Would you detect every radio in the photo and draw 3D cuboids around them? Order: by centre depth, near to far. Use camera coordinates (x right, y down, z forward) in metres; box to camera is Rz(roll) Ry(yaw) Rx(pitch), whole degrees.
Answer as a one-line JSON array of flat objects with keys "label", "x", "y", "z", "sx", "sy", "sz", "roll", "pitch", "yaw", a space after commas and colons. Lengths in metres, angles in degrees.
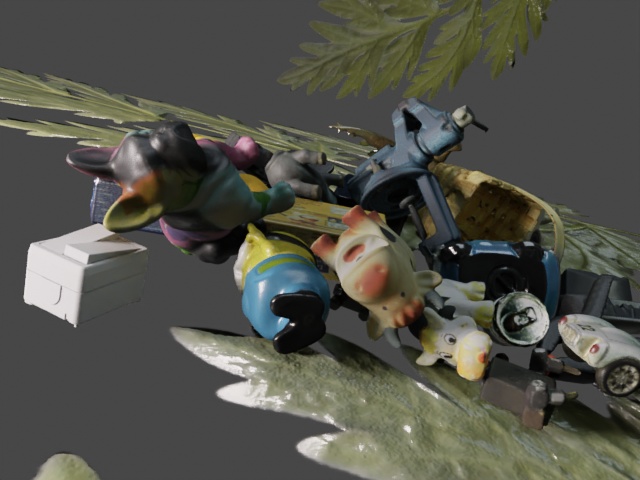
[{"label": "radio", "x": 0.089, "y": -0.056, "z": 0.973, "sx": 0.131, "sy": 0.073, "sz": 0.229, "roll": 17, "pitch": 18, "yaw": 4}]

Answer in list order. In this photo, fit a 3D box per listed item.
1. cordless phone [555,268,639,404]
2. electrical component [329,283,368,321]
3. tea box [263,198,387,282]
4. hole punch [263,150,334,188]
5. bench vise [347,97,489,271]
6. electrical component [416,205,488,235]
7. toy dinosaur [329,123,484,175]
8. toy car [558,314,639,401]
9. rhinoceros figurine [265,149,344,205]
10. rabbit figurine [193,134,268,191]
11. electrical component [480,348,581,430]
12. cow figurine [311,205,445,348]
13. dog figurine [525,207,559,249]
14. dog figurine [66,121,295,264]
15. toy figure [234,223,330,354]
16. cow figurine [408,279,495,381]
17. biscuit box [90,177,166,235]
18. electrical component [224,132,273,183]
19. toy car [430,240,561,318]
[{"label": "cordless phone", "x": 0.367, "y": 0.123, "z": 0.648, "sx": 0.146, "sy": 0.088, "sz": 0.184, "roll": 9, "pitch": 29, "yaw": -18}, {"label": "electrical component", "x": 0.046, "y": 0.067, "z": 0.621, "sx": 0.063, "sy": 0.021, "sz": 0.094, "roll": 19, "pitch": 18, "yaw": 15}, {"label": "tea box", "x": -0.001, "y": -0.002, "z": 0.692, "sx": 0.170, "sy": 0.068, "sz": 0.098, "roll": 10, "pitch": 25, "yaw": -1}, {"label": "hole punch", "x": -0.043, "y": -0.091, "z": 0.981, "sx": 0.142, "sy": 0.092, "sz": 0.116, "roll": 25, "pitch": 49, "yaw": 24}, {"label": "bench vise", "x": 0.147, "y": -0.075, "z": 0.768, "sx": 0.128, "sy": 0.224, "sz": 0.241, "roll": 29, "pitch": 39, "yaw": -53}, {"label": "electrical component", "x": 0.253, "y": -0.058, "z": 1.006, "sx": 0.115, "sy": 0.134, "sz": 0.058, "roll": 7, "pitch": 17, "yaw": -17}, {"label": "toy dinosaur", "x": 0.204, "y": -0.134, "z": 1.105, "sx": 0.199, "sy": 0.105, "sz": 0.470, "roll": -14, "pitch": -31, "yaw": 33}, {"label": "toy car", "x": 0.309, "y": 0.132, "z": 0.504, "sx": 0.201, "sy": 0.056, "sz": 0.073, "roll": 33, "pitch": 13, "yaw": -13}, {"label": "rhinoceros figurine", "x": -0.023, "y": -0.066, "z": 0.801, "sx": 0.112, "sy": 0.073, "sz": 0.190, "roll": 0, "pitch": -18, "yaw": 15}, {"label": "rabbit figurine", "x": -0.156, "y": -0.080, "z": 0.823, "sx": 0.173, "sy": 0.121, "sz": 0.162, "roll": 22, "pitch": 2, "yaw": -30}, {"label": "electrical component", "x": 0.193, "y": 0.131, "z": 0.496, "sx": 0.078, "sy": 0.045, "sz": 0.102, "roll": 24, "pitch": 19, "yaw": 24}, {"label": "cow figurine", "x": 0.058, "y": 0.031, "z": 0.533, "sx": 0.127, "sy": 0.085, "sz": 0.195, "roll": 46, "pitch": 8, "yaw": 9}, {"label": "dog figurine", "x": 0.339, "y": -0.014, "z": 1.040, "sx": 0.191, "sy": 0.121, "sz": 0.172, "roll": 10, "pitch": 7, "yaw": 41}, {"label": "dog figurine", "x": -0.146, "y": -0.041, "z": 0.544, "sx": 0.219, "sy": 0.191, "sz": 0.108, "roll": -11, "pitch": 64, "yaw": -53}, {"label": "toy figure", "x": -0.034, "y": 0.046, "z": 0.523, "sx": 0.089, "sy": 0.082, "sz": 0.180, "roll": 20, "pitch": 9, "yaw": -23}, {"label": "cow figurine", "x": 0.126, "y": 0.084, "z": 0.554, "sx": 0.098, "sy": 0.068, "sz": 0.167, "roll": 11, "pitch": 12, "yaw": 9}, {"label": "biscuit box", "x": -0.190, "y": -0.042, "z": 0.703, "sx": 0.203, "sy": 0.062, "sz": 0.059, "roll": 10, "pitch": 15, "yaw": -15}, {"label": "electrical component", "x": -0.103, "y": -0.130, "z": 0.905, "sx": 0.075, "sy": 0.047, "sz": 0.119, "roll": 27, "pitch": -6, "yaw": 47}, {"label": "toy car", "x": 0.215, "y": 0.056, "z": 0.693, "sx": 0.162, "sy": 0.109, "sz": 0.103, "roll": 4, "pitch": -6, "yaw": 2}]
